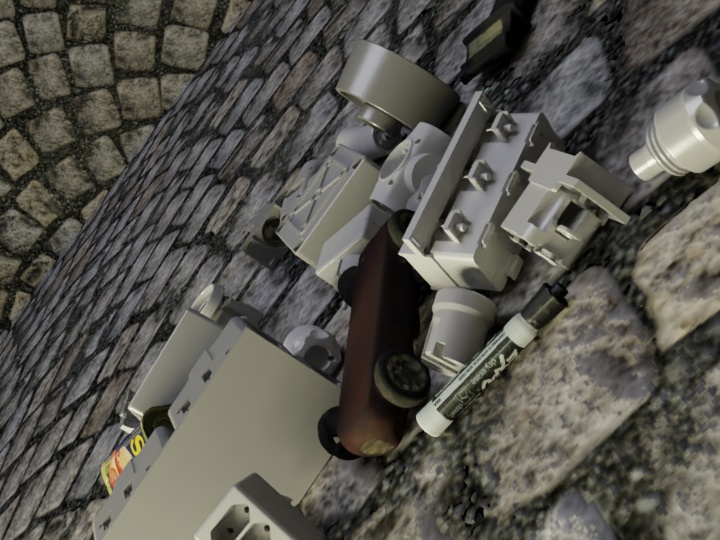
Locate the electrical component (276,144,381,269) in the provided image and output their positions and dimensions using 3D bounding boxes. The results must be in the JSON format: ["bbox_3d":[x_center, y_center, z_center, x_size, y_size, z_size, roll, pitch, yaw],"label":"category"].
[{"bbox_3d":[-0.018,-0.053,0.984,0.108,0.056,0.109,-54,19,2],"label":"electrical component"}]

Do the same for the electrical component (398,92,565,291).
[{"bbox_3d":[0.085,-0.047,0.716,0.063,0.078,0.121,6,60,43],"label":"electrical component"}]

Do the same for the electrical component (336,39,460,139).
[{"bbox_3d":[0.029,-0.154,0.970,0.060,0.108,0.108,-61,19,3],"label":"electrical component"}]

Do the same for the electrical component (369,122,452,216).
[{"bbox_3d":[0.052,-0.077,0.876,0.077,0.044,0.079,-57,19,-4],"label":"electrical component"}]

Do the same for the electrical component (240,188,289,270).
[{"bbox_3d":[-0.093,-0.046,1.170,0.081,0.042,0.064,-54,18,1],"label":"electrical component"}]

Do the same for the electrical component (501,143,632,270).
[{"bbox_3d":[0.122,-0.037,0.651,0.063,0.042,0.081,-55,18,4],"label":"electrical component"}]

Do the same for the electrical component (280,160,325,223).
[{"bbox_3d":[-0.040,-0.079,1.097,0.079,0.043,0.077,-34,28,46],"label":"electrical component"}]

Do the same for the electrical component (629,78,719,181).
[{"bbox_3d":[0.174,-0.071,0.580,0.062,0.043,0.043,-38,26,43],"label":"electrical component"}]

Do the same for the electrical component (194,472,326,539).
[{"bbox_3d":[-0.059,0.171,0.712,0.047,0.066,0.077,-51,-10,10],"label":"electrical component"}]

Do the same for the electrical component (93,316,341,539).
[{"bbox_3d":[-0.098,0.140,0.779,0.186,0.105,0.060,-56,19,-2],"label":"electrical component"}]

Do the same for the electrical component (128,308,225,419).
[{"bbox_3d":[-0.157,0.103,0.997,0.108,0.056,0.108,-61,-6,-15],"label":"electrical component"}]

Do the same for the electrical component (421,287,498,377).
[{"bbox_3d":[0.061,0.040,0.673,0.040,0.040,0.046,-20,46,59],"label":"electrical component"}]

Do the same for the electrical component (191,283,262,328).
[{"bbox_3d":[-0.142,0.050,1.103,0.058,0.057,0.078,-58,19,-9],"label":"electrical component"}]

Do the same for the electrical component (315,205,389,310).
[{"bbox_3d":[0.000,0.000,0.867,0.066,0.047,0.076,-39,25,39],"label":"electrical component"}]

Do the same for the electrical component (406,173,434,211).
[{"bbox_3d":[0.053,-0.041,0.816,0.062,0.048,0.048,-45,21,46],"label":"electrical component"}]

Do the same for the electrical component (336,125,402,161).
[{"bbox_3d":[0.011,-0.126,1.061,0.065,0.044,0.044,-11,47,57],"label":"electrical component"}]

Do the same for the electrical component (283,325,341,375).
[{"bbox_3d":[-0.042,0.065,0.866,0.043,0.043,0.062,-57,18,-4],"label":"electrical component"}]
